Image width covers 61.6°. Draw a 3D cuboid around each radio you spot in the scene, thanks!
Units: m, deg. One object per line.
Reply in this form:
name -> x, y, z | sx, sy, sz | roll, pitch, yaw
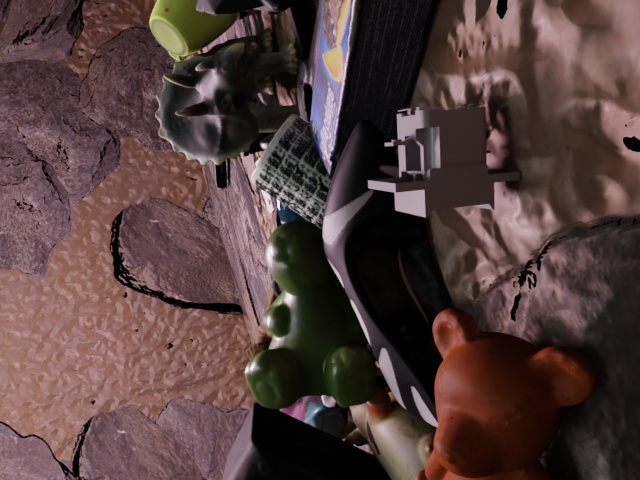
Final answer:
radio -> 0.016, 0.262, 0.555 | 0.131, 0.230, 0.073 | -140, 75, -88

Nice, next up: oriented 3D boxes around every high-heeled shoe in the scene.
high-heeled shoe -> 0.070, 0.038, 0.430 | 0.145, 0.086, 0.248 | -130, 23, -55

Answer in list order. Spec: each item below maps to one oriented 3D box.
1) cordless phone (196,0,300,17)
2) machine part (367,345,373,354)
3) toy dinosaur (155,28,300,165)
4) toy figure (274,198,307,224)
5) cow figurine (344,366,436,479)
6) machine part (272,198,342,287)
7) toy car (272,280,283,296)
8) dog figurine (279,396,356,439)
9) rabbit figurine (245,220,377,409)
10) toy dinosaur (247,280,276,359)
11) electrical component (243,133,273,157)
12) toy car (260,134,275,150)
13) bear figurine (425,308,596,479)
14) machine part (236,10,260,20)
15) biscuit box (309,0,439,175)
cordless phone -> -0.081, -0.310, 0.503 | 0.147, 0.089, 0.184 | -130, 31, -58
machine part -> 0.058, 0.112, 0.638 | 0.139, 0.039, 0.084 | 126, 135, -74
toy dinosaur -> -0.135, -0.205, 0.725 | 0.405, 0.192, 0.131 | -135, 34, -60
toy figure -> -0.001, -0.003, 0.630 | 0.154, 0.058, 0.064 | 60, -175, -29
cow figurine -> 0.084, 0.197, 0.539 | 0.195, 0.085, 0.127 | -133, 31, -51
machine part -> -0.017, 0.009, 0.773 | 0.179, 0.056, 0.179 | 165, 90, -74
toy car -> -0.002, 0.110, 0.673 | 0.202, 0.053, 0.089 | 62, 156, 12
dog figurine -> 0.012, 0.238, 0.810 | 0.109, 0.191, 0.219 | 25, 167, 28
rabbit figurine -> 0.000, 0.057, 0.534 | 0.159, 0.121, 0.170 | -47, -49, -65
toy dinosaur -> -0.054, 0.243, 0.984 | 0.199, 0.105, 0.470 | -77, -13, -60
electrical component -> -0.106, -0.184, 0.878 | 0.119, 0.075, 0.047 | -118, 19, -51
toy car -> -0.028, -0.096, 0.702 | 0.202, 0.056, 0.073 | 38, 147, 61
bear figurine -> 0.103, 0.154, 0.344 | 0.120, 0.132, 0.195 | 20, 133, 42
machine part -> -0.150, -0.432, 0.757 | 0.201, 0.087, 0.201 | 106, 146, -66
biscuit box -> 0.034, -0.134, 0.416 | 0.202, 0.063, 0.059 | 99, 153, -58
